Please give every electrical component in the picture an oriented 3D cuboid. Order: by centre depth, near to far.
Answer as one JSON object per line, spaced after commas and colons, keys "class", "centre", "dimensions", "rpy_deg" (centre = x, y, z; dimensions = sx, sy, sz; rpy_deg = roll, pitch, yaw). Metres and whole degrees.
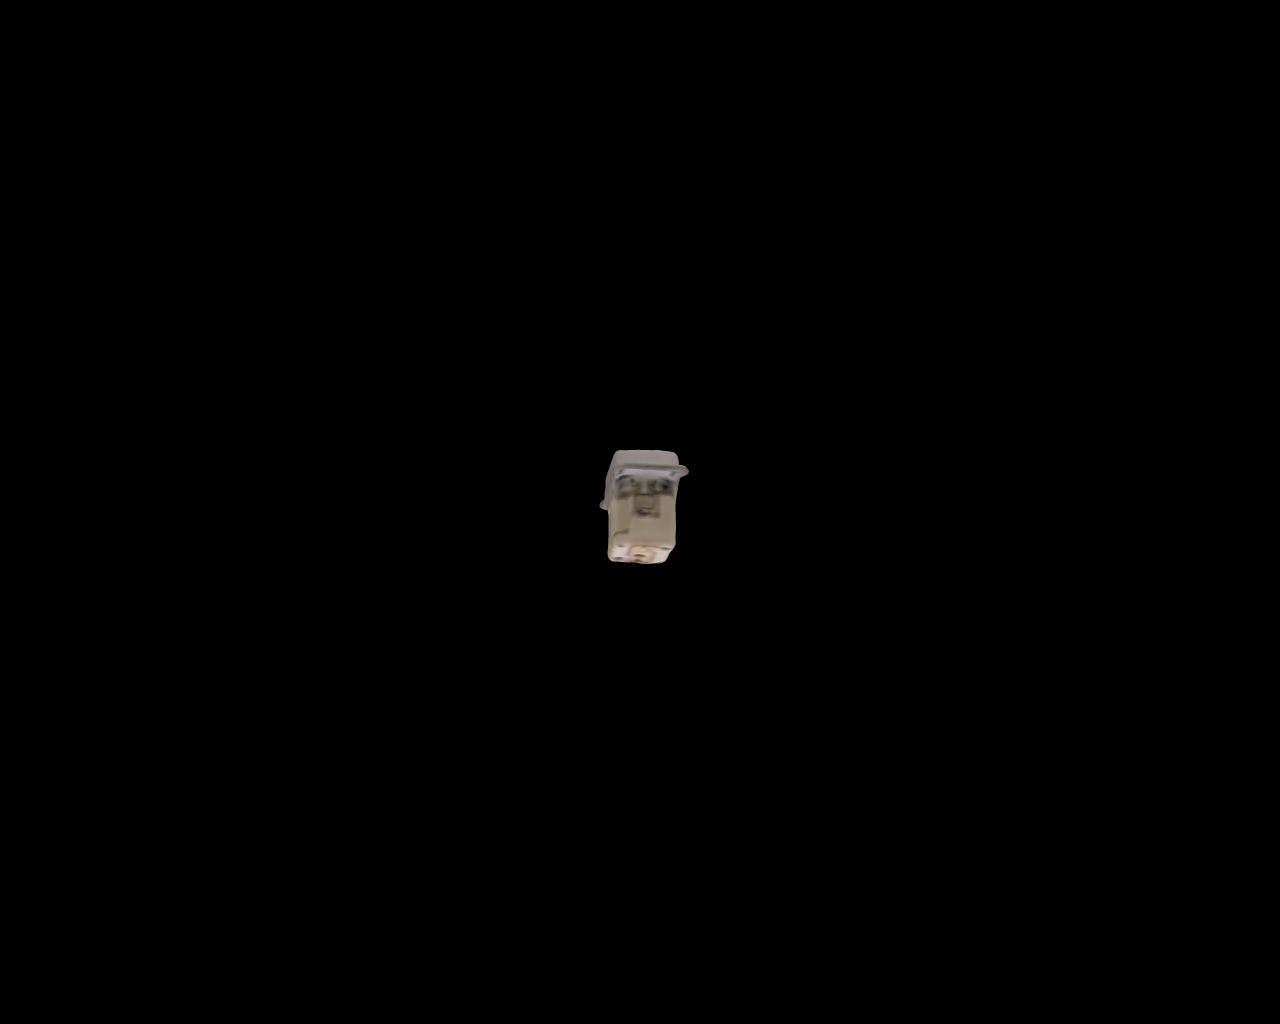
{"class": "electrical component", "centre": [0.001, -0.003, 0.650], "dimensions": [0.042, 0.064, 0.081], "rpy_deg": [2, -18, -7]}
